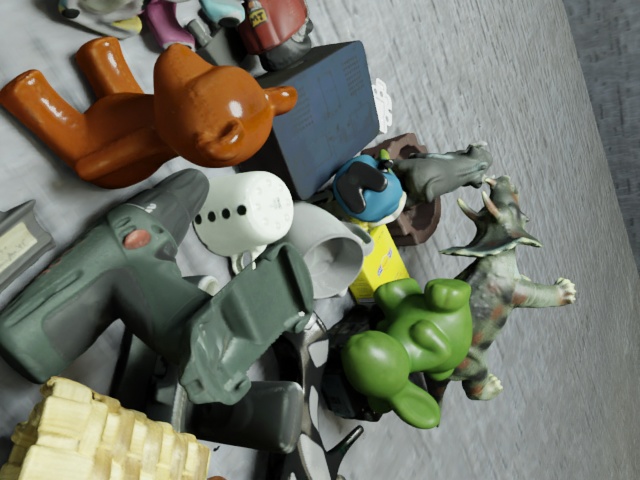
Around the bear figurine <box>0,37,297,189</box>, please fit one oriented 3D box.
[{"bbox_3d":[-0.127,-0.104,0.410,0.120,0.196,0.131,-52,120,-40],"label":"bear figurine"}]

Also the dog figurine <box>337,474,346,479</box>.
[{"bbox_3d":[0.015,0.372,0.578,0.190,0.121,0.172,52,42,-11],"label":"dog figurine"}]

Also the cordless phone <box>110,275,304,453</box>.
[{"bbox_3d":[-0.080,0.097,0.434,0.088,0.184,0.146,25,63,-41],"label":"cordless phone"}]

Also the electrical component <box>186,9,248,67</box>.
[{"bbox_3d":[-0.106,-0.210,0.597,0.094,0.021,0.063,51,46,-31],"label":"electrical component"}]

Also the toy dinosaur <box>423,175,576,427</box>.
[{"bbox_3d":[0.208,0.113,0.758,0.192,0.131,0.404,18,106,-24],"label":"toy dinosaur"}]

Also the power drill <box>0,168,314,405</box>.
[{"bbox_3d":[-0.108,0.021,0.401,0.232,0.208,0.085,-47,141,-35],"label":"power drill"}]

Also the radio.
[{"bbox_3d":[-0.012,-0.146,0.648,0.229,0.073,0.131,-46,128,-44],"label":"radio"}]

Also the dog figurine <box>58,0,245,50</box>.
[{"bbox_3d":[-0.155,-0.296,0.494,0.191,0.109,0.219,1,77,-48],"label":"dog figurine"}]

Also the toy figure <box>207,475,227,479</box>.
[{"bbox_3d":[-0.105,0.234,0.476,0.154,0.058,0.064,48,55,-41],"label":"toy figure"}]

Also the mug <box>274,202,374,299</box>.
[{"bbox_3d":[-0.001,-0.002,0.601,0.109,0.107,0.080,-19,131,-22],"label":"mug"}]

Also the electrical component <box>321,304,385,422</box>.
[{"bbox_3d":[0.051,0.160,0.684,0.134,0.058,0.114,-39,110,-48],"label":"electrical component"}]

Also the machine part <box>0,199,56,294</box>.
[{"bbox_3d":[-0.253,-0.023,0.365,0.138,0.039,0.084,55,53,-30],"label":"machine part"}]

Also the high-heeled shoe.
[{"bbox_3d":[-0.047,0.161,0.558,0.145,0.086,0.248,-31,91,-32],"label":"high-heeled shoe"}]

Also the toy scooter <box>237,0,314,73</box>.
[{"bbox_3d":[-0.060,-0.276,0.610,0.135,0.075,0.184,60,21,-29],"label":"toy scooter"}]

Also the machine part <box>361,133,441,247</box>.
[{"bbox_3d":[0.127,-0.076,0.830,0.179,0.056,0.179,14,71,-50],"label":"machine part"}]

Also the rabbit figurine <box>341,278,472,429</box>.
[{"bbox_3d":[0.086,0.130,0.615,0.170,0.121,0.159,-17,108,-43],"label":"rabbit figurine"}]

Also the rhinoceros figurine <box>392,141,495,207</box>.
[{"bbox_3d":[0.179,-0.099,0.767,0.190,0.112,0.073,-20,97,-45],"label":"rhinoceros figurine"}]

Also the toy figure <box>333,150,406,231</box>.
[{"bbox_3d":[0.060,-0.063,0.656,0.180,0.082,0.089,13,60,-75],"label":"toy figure"}]
